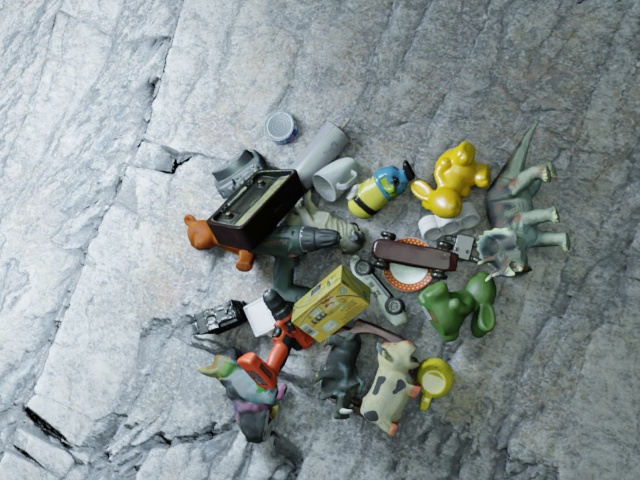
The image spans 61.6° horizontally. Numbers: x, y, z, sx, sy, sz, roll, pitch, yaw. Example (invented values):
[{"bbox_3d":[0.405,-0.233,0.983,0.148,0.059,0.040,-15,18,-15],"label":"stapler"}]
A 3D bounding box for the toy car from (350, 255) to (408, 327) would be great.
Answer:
[{"bbox_3d":[0.137,0.118,1.277,0.056,0.073,0.202,-41,76,6],"label":"toy car"}]

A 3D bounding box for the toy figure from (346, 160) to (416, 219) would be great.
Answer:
[{"bbox_3d":[0.145,-0.119,1.285,0.180,0.082,0.089,-28,72,23],"label":"toy figure"}]

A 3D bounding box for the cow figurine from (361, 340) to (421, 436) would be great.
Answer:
[{"bbox_3d":[0.153,0.305,1.162,0.127,0.085,0.195,29,91,9],"label":"cow figurine"}]

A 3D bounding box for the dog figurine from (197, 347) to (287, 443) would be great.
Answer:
[{"bbox_3d":[-0.200,0.372,1.314,0.219,0.108,0.191,18,91,19],"label":"dog figurine"}]

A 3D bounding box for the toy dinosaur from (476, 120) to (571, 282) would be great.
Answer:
[{"bbox_3d":[0.435,-0.073,1.202,0.192,0.131,0.405,-15,53,30],"label":"toy dinosaur"}]

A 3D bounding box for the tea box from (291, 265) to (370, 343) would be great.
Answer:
[{"bbox_3d":[0.025,0.148,1.237,0.098,0.068,0.169,41,116,-19],"label":"tea box"}]

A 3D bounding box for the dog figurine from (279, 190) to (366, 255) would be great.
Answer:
[{"bbox_3d":[-0.003,-0.004,1.322,0.190,0.121,0.172,41,128,-2],"label":"dog figurine"}]

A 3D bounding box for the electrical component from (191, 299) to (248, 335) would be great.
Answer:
[{"bbox_3d":[-0.250,0.197,1.339,0.134,0.115,0.058,-23,75,10],"label":"electrical component"}]

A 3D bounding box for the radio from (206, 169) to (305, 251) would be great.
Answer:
[{"bbox_3d":[-0.150,-0.078,1.260,0.131,0.073,0.229,8,43,35],"label":"radio"}]

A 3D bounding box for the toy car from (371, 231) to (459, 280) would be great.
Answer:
[{"bbox_3d":[0.220,0.037,1.256,0.202,0.053,0.089,9,79,18],"label":"toy car"}]

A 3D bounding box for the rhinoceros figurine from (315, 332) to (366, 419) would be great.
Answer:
[{"bbox_3d":[0.047,0.299,1.196,0.112,0.073,0.190,7,83,3],"label":"rhinoceros figurine"}]

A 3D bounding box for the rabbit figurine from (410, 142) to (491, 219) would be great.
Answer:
[{"bbox_3d":[0.289,-0.121,1.226,0.162,0.121,0.173,-7,50,38],"label":"rabbit figurine"}]

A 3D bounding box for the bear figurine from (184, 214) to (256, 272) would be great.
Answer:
[{"bbox_3d":[-0.258,-0.001,1.357,0.196,0.132,0.120,2,122,7],"label":"bear figurine"}]

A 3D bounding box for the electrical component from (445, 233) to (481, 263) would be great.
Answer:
[{"bbox_3d":[0.339,0.020,1.269,0.094,0.021,0.063,16,88,14],"label":"electrical component"}]

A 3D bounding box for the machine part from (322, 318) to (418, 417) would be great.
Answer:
[{"bbox_3d":[0.113,0.300,1.256,0.202,0.087,0.201,22,88,16],"label":"machine part"}]

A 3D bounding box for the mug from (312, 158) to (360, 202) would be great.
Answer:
[{"bbox_3d":[0.052,-0.156,1.311,0.107,0.110,0.080,-43,117,-24],"label":"mug"}]

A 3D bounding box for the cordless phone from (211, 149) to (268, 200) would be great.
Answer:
[{"bbox_3d":[-0.181,-0.129,1.391,0.147,0.089,0.184,-33,88,7],"label":"cordless phone"}]

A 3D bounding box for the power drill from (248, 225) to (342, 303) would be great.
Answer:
[{"bbox_3d":[-0.058,0.059,1.274,0.232,0.086,0.207,6,128,15],"label":"power drill"}]

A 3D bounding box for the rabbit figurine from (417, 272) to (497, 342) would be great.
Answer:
[{"bbox_3d":[0.331,0.142,1.210,0.170,0.121,0.159,-28,72,-6],"label":"rabbit figurine"}]

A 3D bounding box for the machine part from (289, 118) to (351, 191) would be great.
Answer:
[{"bbox_3d":[-0.004,-0.210,1.349,0.079,0.079,0.243,42,94,14],"label":"machine part"}]
